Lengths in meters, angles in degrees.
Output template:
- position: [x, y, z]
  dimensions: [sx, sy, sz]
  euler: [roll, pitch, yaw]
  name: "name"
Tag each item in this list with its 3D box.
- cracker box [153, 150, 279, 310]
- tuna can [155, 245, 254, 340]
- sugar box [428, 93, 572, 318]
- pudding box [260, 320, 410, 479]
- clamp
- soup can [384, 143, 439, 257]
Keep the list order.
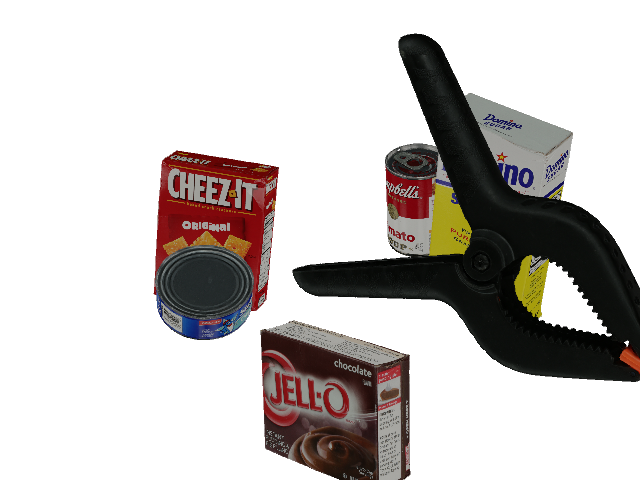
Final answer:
- position: [-0.157, -0.013, 1.585]
  dimensions: [0.164, 0.214, 0.072]
  euler: [10, 19, 10]
  name: "cracker box"
- position: [-0.102, 0.046, 0.938]
  dimensions: [0.086, 0.086, 0.034]
  euler: [0, -44, -7]
  name: "tuna can"
- position: [0.134, -0.017, 0.828]
  dimensions: [0.093, 0.176, 0.048]
  euler: [27, 46, 31]
  name: "sugar box"
- position: [0.009, 0.110, 0.724]
  dimensions: [0.114, 0.090, 0.039]
  euler: [11, 19, 42]
  name: "pudding box"
- position: [0.091, -0.002, 0.561]
  dimensions: [0.210, 0.165, 0.036]
  euler: [29, 25, 25]
  name: "clamp"
- position: [0.103, -0.042, 1.130]
  dimensions: [0.068, 0.102, 0.068]
  euler: [-3, 35, 2]
  name: "soup can"
